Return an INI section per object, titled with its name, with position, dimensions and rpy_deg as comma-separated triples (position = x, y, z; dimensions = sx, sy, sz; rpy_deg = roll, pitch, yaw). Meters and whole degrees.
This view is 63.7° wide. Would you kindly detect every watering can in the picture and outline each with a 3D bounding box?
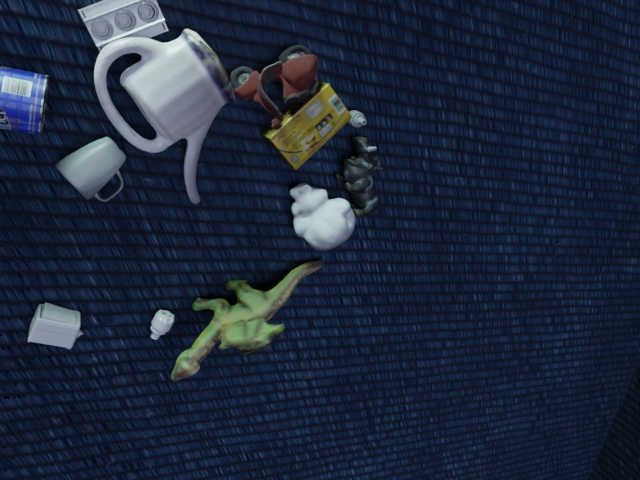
[watering can]
position = -0.256, -0.237, 0.966
dimensions = 0.225, 0.106, 0.340
rpy_deg = -39, 134, -7

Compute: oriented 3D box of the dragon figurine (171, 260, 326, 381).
[dragon figurine]
position = -0.136, 0.169, 1.105
dimensions = 0.412, 0.246, 0.120
rpy_deg = -28, 116, -10

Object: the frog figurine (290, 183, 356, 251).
[frog figurine]
position = 0.003, -0.058, 1.148
dimensions = 0.137, 0.125, 0.156
rpy_deg = -19, 132, 5
